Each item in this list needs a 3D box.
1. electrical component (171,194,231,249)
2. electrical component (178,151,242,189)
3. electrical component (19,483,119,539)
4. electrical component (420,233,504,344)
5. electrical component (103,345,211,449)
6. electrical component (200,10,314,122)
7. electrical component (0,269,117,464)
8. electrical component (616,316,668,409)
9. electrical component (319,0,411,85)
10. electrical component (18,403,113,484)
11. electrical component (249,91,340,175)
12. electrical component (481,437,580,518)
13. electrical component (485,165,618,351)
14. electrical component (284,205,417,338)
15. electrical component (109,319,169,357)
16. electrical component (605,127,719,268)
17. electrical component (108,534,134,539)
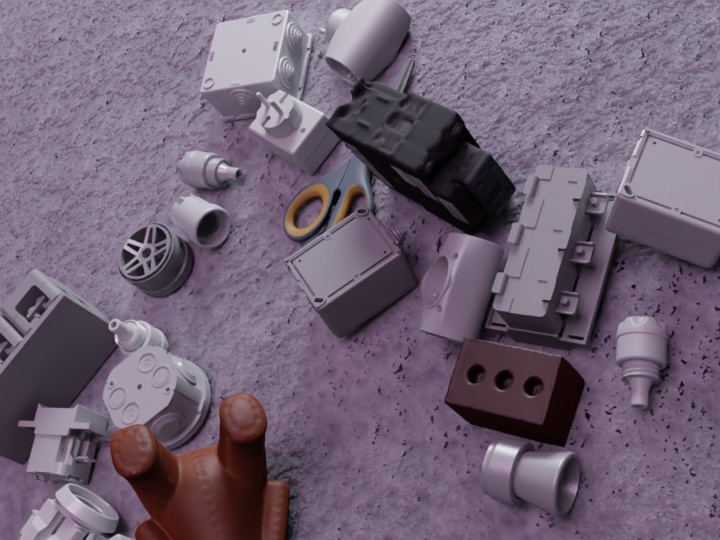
[{"bbox_3d":[-0.146,-0.046,0.981,0.046,0.040,0.040,31,82,42],"label":"electrical component"},{"bbox_3d":[-0.138,-0.092,1.005,0.061,0.035,0.035,9,69,30],"label":"electrical component"},{"bbox_3d":[-0.234,0.212,0.877,0.078,0.058,0.057,31,85,37],"label":"electrical component"},{"bbox_3d":[0.070,0.014,0.820,0.079,0.044,0.077,-176,104,-72],"label":"electrical component"},{"bbox_3d":[-0.171,0.107,0.903,0.080,0.051,0.080,-13,59,22],"label":"electrical component"},{"bbox_3d":[-0.100,-0.196,1.031,0.100,0.048,0.099,-4,63,27],"label":"electrical component"},{"bbox_3d":[-0.299,0.085,0.961,0.062,0.089,0.150,34,83,37],"label":"electrical component"},{"bbox_3d":[0.193,0.064,0.739,0.035,0.035,0.061,-4,65,27],"label":"electrical component"},{"bbox_3d":[-0.005,-0.217,0.993,0.079,0.044,0.077,31,82,37],"label":"electrical component"},{"bbox_3d":[-0.256,0.152,0.931,0.081,0.042,0.063,-2,65,28],"label":"electrical component"},{"bbox_3d":[-0.067,-0.133,0.961,0.066,0.077,0.047,33,83,37],"label":"electrical component"},{"bbox_3d":[0.116,0.140,0.733,0.055,0.045,0.045,9,69,33],"label":"electrical component"},{"bbox_3d":[0.141,-0.011,0.790,0.079,0.063,0.121,8,69,32],"label":"electrical component"},{"bbox_3d":[0.000,0.000,0.867,0.096,0.061,0.061,-35,53,-2],"label":"electrical component"},{"bbox_3d":[-0.196,0.059,0.936,0.035,0.061,0.035,-13,59,22],"label":"electrical component"},{"bbox_3d":[0.229,-0.046,0.754,0.096,0.061,0.061,22,66,11],"label":"electrical component"},{"bbox_3d":[-0.163,0.243,0.827,0.076,0.047,0.083,-33,53,10],"label":"electrical component"}]
